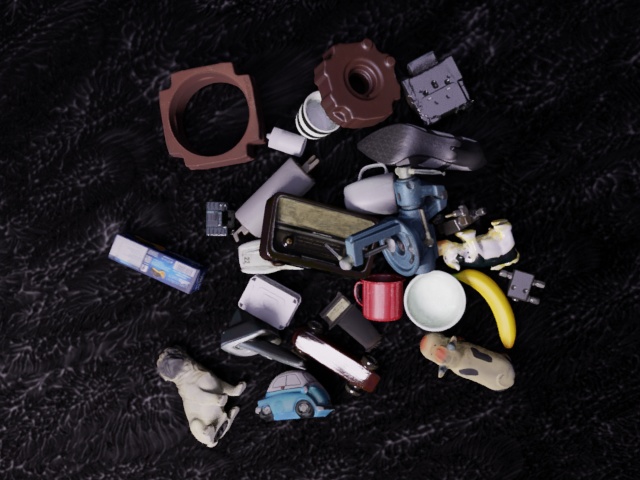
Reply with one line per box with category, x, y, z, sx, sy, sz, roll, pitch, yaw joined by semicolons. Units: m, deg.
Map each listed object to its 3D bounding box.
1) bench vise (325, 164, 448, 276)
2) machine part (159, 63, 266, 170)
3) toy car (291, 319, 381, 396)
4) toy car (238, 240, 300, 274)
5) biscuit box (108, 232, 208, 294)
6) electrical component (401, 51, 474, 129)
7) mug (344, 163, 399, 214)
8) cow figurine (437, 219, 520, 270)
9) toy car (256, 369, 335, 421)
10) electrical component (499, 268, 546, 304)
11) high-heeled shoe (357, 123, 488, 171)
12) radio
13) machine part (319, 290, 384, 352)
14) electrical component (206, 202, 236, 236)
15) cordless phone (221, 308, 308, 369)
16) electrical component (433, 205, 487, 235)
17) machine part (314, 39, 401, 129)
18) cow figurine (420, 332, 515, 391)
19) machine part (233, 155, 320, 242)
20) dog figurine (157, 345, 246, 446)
bench vise;0.136;-0.018;1.002;0.241;0.129;0.223;-23;122;-24
machine part;-0.221;-0.255;1.124;0.201;0.087;0.201;-9;90;7
toy car;0.034;0.248;1.135;0.202;0.053;0.089;29;101;9
toy car;-0.072;0.028;1.135;0.202;0.056;0.073;-7;92;8
biscuit box;-0.349;0.049;1.166;0.203;0.063;0.059;23;95;5
electrical component;0.229;-0.305;1.082;0.115;0.058;0.134;-28;90;5
mug;0.103;-0.101;1.098;0.107;0.080;0.109;-9;82;11
cow figurine;0.311;0.023;1.086;0.167;0.068;0.098;-17;97;8
toy car;-0.052;0.326;1.133;0.162;0.109;0.103;-9;69;19
electrical component;0.408;0.094;1.097;0.094;0.021;0.063;18;95;5
high-heeled shoe;0.211;-0.183;1.101;0.249;0.145;0.086;13;96;34
radio;-0.002;-0.003;1.068;0.229;0.073;0.131;14;82;-16
machine part;0.071;0.177;1.136;0.139;0.039;0.084;40;89;5
electrical component;-0.210;-0.043;1.116;0.048;0.119;0.074;1;95;6
cordless phone;-0.097;0.220;1.093;0.184;0.146;0.088;20;75;19
electrical component;0.273;-0.043;1.074;0.078;0.102;0.045;-31;91;-18
machine part;0.076;-0.308;1.063;0.179;0.056;0.179;3;82;-21
cow figurine;0.292;0.240;1.067;0.195;0.127;0.085;22;93;3
machine part;-0.094;-0.088;1.122;0.243;0.079;0.079;-44;87;8
dog figurine;-0.279;0.337;1.165;0.191;0.121;0.172;23;92;19
